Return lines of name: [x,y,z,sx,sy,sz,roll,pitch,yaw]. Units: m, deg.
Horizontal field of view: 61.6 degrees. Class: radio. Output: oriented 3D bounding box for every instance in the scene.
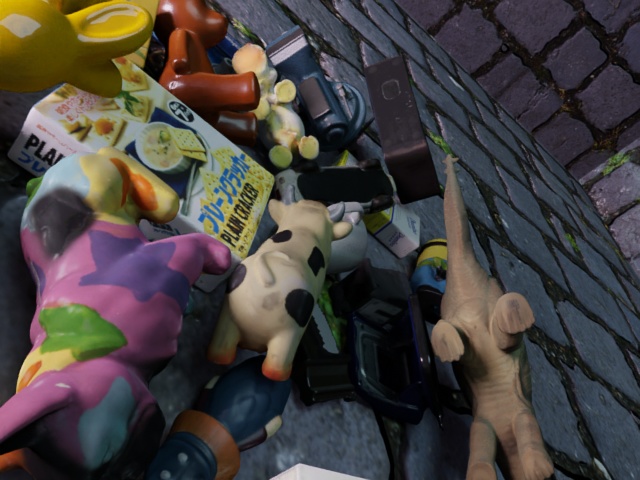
radio: [0.134,-0.185,0.884,0.131,0.073,0.230,57,20,-52]

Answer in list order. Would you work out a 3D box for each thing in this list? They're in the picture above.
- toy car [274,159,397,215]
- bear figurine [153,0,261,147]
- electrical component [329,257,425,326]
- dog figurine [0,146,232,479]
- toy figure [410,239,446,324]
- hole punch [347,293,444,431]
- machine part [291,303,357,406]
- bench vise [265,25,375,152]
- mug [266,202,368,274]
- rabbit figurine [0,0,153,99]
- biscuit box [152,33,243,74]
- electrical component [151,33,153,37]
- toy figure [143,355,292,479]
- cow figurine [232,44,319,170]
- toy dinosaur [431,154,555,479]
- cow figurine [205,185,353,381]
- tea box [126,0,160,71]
toy car: [0.027,-0.068,0.737,0.202,0.056,0.073,-8,76,-38]
bear figurine: [-0.139,-0.221,0.644,0.132,0.120,0.196,1,68,-9]
electrical component: [0.079,0.074,0.666,0.119,0.075,0.048,20,41,-34]
dog figurine: [-0.162,0.050,0.352,0.191,0.108,0.219,45,33,-8]
toy figure: [0.180,0.054,0.816,0.089,0.082,0.180,48,33,2]
hole punch: [0.087,0.139,0.611,0.142,0.092,0.115,-94,163,-50]
machine part: [-0.011,0.102,0.555,0.084,0.039,0.139,7,51,-42]
bench vise: [0.002,-0.221,0.871,0.224,0.129,0.240,54,8,28]
mug: [-0.001,-0.002,0.626,0.107,0.109,0.081,-9,65,-41]
rabbit figurine: [-0.223,-0.168,0.415,0.162,0.122,0.173,21,36,-35]
biscuit box: [-0.167,-0.276,0.758,0.202,0.059,0.063,40,31,-15]
electrical component: [-0.255,-0.262,0.644,0.102,0.045,0.078,27,35,-33]
toy figure: [-0.074,0.144,0.402,0.154,0.064,0.057,-38,125,-56]
cow figurine: [-0.064,-0.177,0.727,0.098,0.068,0.167,-141,-154,-79]
toy dinosaur: [0.191,0.112,0.634,0.198,0.105,0.471,16,67,-74]
cow figurine: [-0.030,0.026,0.486,0.086,0.127,0.195,20,16,4]
tea box: [-0.264,-0.242,0.556,0.169,0.068,0.098,19,67,-38]
